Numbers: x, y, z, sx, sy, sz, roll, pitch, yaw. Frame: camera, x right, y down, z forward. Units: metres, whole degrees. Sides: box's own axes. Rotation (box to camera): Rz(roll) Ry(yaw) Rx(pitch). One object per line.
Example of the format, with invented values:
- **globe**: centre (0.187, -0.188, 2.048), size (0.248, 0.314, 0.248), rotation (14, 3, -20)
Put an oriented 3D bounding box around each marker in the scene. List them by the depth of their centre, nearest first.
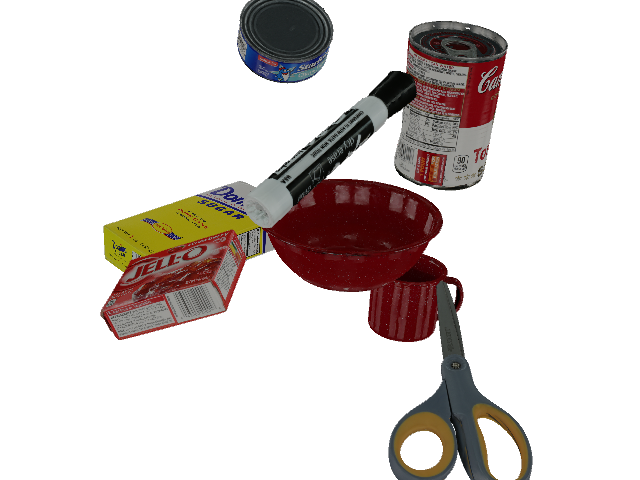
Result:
- **marker**: centre (0.008, -0.048, 0.523), size (0.020, 0.020, 0.121), rotation (0, 36, 50)

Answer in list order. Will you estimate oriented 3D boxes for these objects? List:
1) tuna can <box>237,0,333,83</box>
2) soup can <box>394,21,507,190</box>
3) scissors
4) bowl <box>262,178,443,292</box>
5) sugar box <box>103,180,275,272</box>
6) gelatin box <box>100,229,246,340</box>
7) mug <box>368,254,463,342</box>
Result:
- **tuna can**: centre (-0.033, -0.186, 0.976), size (0.086, 0.086, 0.034), rotation (0, -32, -11)
- **soup can**: centre (0.090, -0.095, 0.755), size (0.068, 0.102, 0.068), rotation (4, 31, -3)
- **scissors**: centre (0.074, 0.095, 0.709), size (0.096, 0.016, 0.202), rotation (-10, 37, -12)
- **bowl**: centre (0.024, 0.000, 0.930), size (0.162, 0.055, 0.162), rotation (1, 24, -1)
- **sugar box**: centre (-0.121, -0.007, 1.083), size (0.175, 0.048, 0.093), rotation (-25, 40, -36)
- **gelatin box**: centre (-0.103, 0.031, 0.757), size (0.089, 0.030, 0.073), rotation (-16, 25, 17)
- **mug**: centre (0.112, 0.068, 1.269), size (0.117, 0.081, 0.093), rotation (1, 23, -9)
